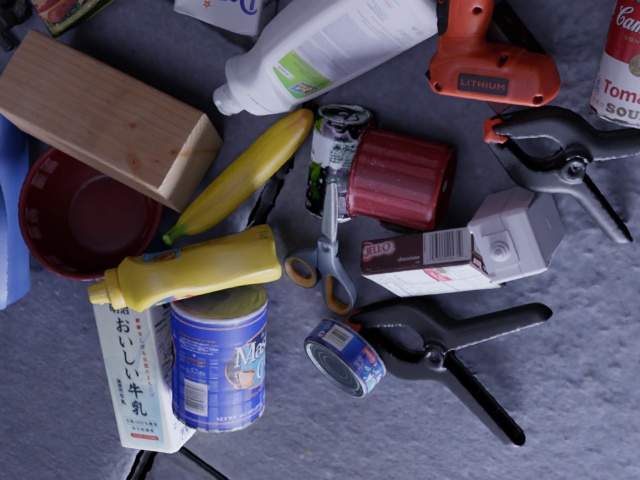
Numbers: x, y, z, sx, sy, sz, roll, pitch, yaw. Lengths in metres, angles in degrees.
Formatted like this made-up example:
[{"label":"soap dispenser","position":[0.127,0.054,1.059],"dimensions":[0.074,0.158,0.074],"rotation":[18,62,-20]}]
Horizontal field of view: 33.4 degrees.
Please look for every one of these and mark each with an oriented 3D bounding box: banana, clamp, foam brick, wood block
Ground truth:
[{"label":"banana","position":[-0.074,-0.063,1.061],"dimensions":[0.198,0.069,0.037],"rotation":[-42,102,15]},{"label":"clamp","position":[0.225,-0.075,0.906],"dimensions":[0.171,0.039,0.120],"rotation":[25,114,-13]},{"label":"foam brick","position":[0.156,-0.156,0.917],"dimensions":[0.051,0.052,0.078],"rotation":[-36,94,34]},{"label":"wood block","position":[-0.215,-0.120,1.076],"dimensions":[0.206,0.091,0.090],"rotation":[27,81,13]},{"label":"clamp","position":[0.124,0.119,1.065],"dimensions":[0.210,0.036,0.164],"rotation":[11,117,25]}]

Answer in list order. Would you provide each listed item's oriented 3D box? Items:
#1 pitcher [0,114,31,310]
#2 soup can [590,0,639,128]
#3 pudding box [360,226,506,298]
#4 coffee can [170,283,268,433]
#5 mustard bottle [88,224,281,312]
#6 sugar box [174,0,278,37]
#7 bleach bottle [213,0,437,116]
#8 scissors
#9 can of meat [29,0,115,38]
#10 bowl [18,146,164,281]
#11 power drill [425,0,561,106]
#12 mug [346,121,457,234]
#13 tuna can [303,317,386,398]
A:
[{"label":"pitcher","position":[-0.380,-0.048,1.183],"dimensions":[0.149,0.144,0.243],"rotation":[15,115,10]},{"label":"soup can","position":[0.262,-0.149,0.859],"dimensions":[0.069,0.068,0.102],"rotation":[18,120,18]},{"label":"pudding box","position":[0.106,0.023,0.999],"dimensions":[0.114,0.089,0.039],"rotation":[-6,71,29]},{"label":"coffee can","position":[-0.108,0.119,1.141],"dimensions":[0.103,0.102,0.140],"rotation":[13,117,21]},{"label":"mustard bottle","position":[-0.137,0.032,1.070],"dimensions":[0.191,0.096,0.058],"rotation":[-13,96,-5]},{"label":"sugar box","position":[-0.077,-0.284,0.980],"dimensions":[0.093,0.048,0.176],"rotation":[21,119,16]},{"label":"bleach bottle","position":[-0.005,-0.182,0.966],"dimensions":[0.251,0.068,0.102],"rotation":[-25,134,34]},{"label":"scissors","position":[-0.007,0.001,1.045],"dimensions":[0.096,0.016,0.202],"rotation":[22,145,30]},{"label":"can of meat","position":[-0.252,-0.264,1.070],"dimensions":[0.102,0.057,0.084],"rotation":[-26,101,32]},{"label":"bowl","position":[-0.236,-0.033,1.140],"dimensions":[0.162,0.055,0.162],"rotation":[-2,79,10]},{"label":"power drill","position":[0.148,-0.200,0.817],"dimensions":[0.185,0.057,0.188],"rotation":[12,124,28]},{"label":"mug","position":[0.077,-0.047,0.990],"dimensions":[0.081,0.093,0.117],"rotation":[15,139,15]},{"label":"tuna can","position":[0.024,0.121,1.092],"dimensions":[0.086,0.033,0.086],"rotation":[37,157,18]}]
